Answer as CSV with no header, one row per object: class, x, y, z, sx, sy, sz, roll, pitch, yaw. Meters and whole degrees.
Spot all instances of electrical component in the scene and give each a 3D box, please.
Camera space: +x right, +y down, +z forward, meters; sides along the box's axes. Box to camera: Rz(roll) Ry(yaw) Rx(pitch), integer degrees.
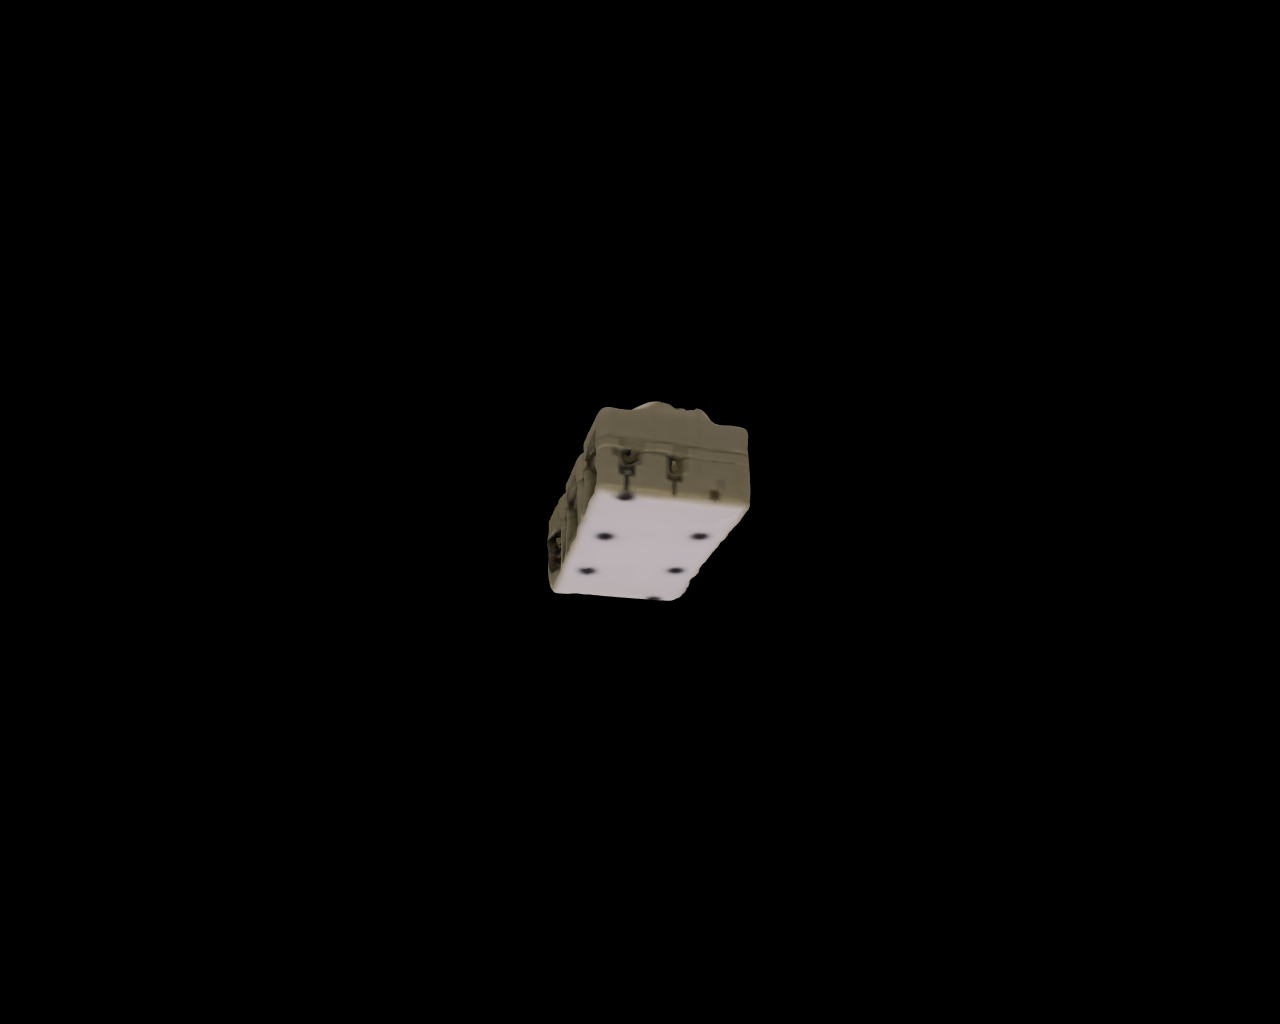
electrical component,0.001,-0.003,0.650,0.089,0.062,0.150,7,-27,-14
